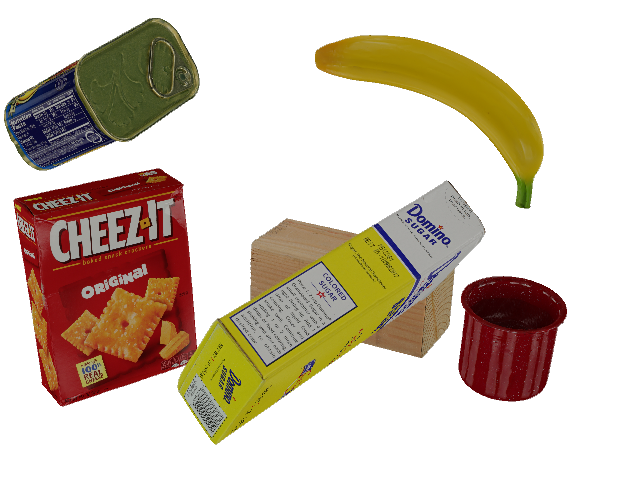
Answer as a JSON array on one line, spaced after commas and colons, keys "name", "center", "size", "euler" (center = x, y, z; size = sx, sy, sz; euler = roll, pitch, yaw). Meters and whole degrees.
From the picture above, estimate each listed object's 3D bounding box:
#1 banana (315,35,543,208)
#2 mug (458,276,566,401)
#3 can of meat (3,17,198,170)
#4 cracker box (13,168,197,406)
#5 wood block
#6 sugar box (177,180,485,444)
[{"name": "banana", "center": [0.093, -0.104, 0.784], "size": [0.198, 0.069, 0.037], "euler": [35, 3, -2]}, {"name": "mug", "center": [0.167, 0.084, 0.969], "size": [0.093, 0.081, 0.117], "euler": [0, 29, -6]}, {"name": "can of meat", "center": [-0.142, -0.093, 0.688], "size": [0.084, 0.057, 0.102], "euler": [-16, 20, 38]}, {"name": "cracker box", "center": [-0.219, 0.048, 1.121], "size": [0.163, 0.214, 0.072], "euler": [-15, 26, -30]}, {"name": "wood block", "center": [0.034, 0.050, 1.174], "size": [0.206, 0.091, 0.090], "euler": [13, 26, 23]}, {"name": "sugar box", "center": [0.008, 0.038, 0.594], "size": [0.175, 0.048, 0.093], "euler": [-28, -15, -33]}]
